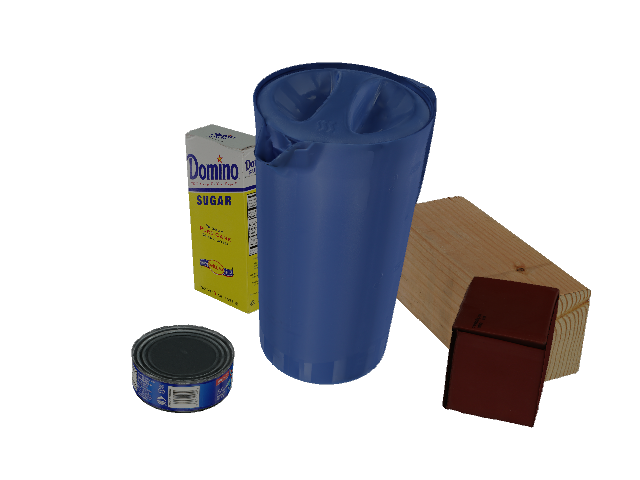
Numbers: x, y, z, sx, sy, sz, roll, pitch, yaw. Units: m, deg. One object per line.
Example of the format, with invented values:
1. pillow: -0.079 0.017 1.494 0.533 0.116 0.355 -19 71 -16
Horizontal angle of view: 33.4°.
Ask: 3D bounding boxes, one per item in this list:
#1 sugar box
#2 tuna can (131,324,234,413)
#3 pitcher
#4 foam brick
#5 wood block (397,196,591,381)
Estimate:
1. sugar box: -0.092 -0.023 1.089 0.048 0.176 0.093 -23 30 -39
2. tuna can: -0.115 0.107 0.896 0.086 0.034 0.086 4 27 -2
3. pitcher: 0.017 -0.012 0.848 0.149 0.243 0.145 1 35 -5
4. foam brick: 0.103 0.060 0.607 0.053 0.051 0.078 10 23 15
5. wood block: 0.147 0.043 0.999 0.090 0.090 0.206 -10 30 -23
